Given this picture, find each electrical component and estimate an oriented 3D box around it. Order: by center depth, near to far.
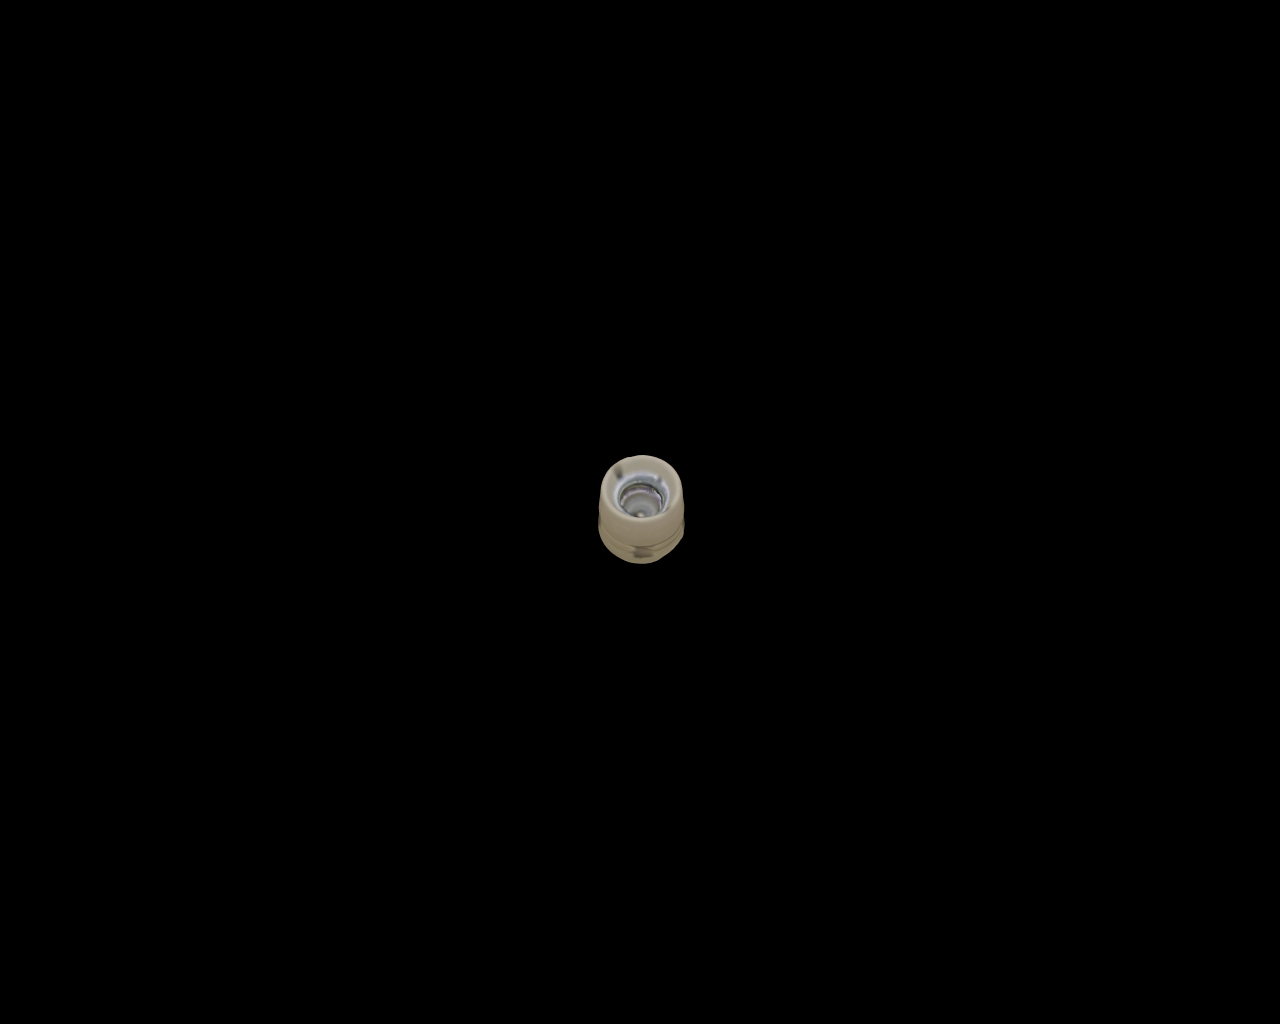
[{"bbox_3d":[0.001,-0.003,0.650,0.055,0.055,0.047,0,-32,0],"label":"electrical component"}]
